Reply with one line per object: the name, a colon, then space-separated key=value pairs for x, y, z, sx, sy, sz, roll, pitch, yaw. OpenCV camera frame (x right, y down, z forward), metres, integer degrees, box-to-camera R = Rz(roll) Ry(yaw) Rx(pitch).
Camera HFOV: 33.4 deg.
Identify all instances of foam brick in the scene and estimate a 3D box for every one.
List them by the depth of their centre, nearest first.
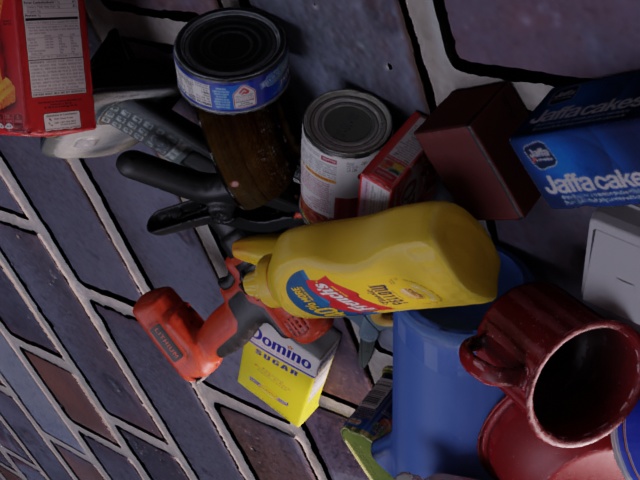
foam brick: x=0.112 y=-0.058 z=0.712 sx=0.051 sy=0.053 sz=0.078 roll=-4 pitch=127 yaw=52

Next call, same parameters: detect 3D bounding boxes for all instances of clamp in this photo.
clamp: x=-0.089 y=-0.031 z=0.939 sx=0.171 sy=0.039 sz=0.120 roll=10 pitch=158 yaw=2

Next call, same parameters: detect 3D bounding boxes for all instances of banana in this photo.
banana: x=0.010 y=0.007 z=0.915 sx=0.069 sy=0.037 sz=0.198 roll=26 pitch=160 yaw=-39

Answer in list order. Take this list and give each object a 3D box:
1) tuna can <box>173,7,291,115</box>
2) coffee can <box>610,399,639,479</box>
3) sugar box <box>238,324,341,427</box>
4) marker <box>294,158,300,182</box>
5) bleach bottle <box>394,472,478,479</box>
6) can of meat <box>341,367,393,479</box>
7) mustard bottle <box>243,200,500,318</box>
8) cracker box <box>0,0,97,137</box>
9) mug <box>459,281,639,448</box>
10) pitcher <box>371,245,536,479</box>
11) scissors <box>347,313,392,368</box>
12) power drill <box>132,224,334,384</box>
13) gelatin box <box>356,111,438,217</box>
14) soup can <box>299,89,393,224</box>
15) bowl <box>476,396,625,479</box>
tuna can: x=-0.065 y=-0.134 z=0.788 sx=0.086 sy=0.086 sz=0.034 roll=28 pitch=147 yaw=23
coffee can: x=0.279 y=0.126 z=0.705 sx=0.102 sy=0.102 sz=0.141 roll=50 pitch=150 yaw=-15
sugar box: x=-0.037 y=0.129 z=1.149 sx=0.093 sy=0.048 sz=0.176 roll=35 pitch=151 yaw=14
marker: x=0.004 y=-0.046 z=0.890 sx=0.121 sy=0.020 sz=0.020 roll=29 pitch=149 yaw=21
bleach bottle: x=0.145 y=0.256 z=0.872 sx=0.250 sy=0.068 sz=0.103 roll=35 pitch=127 yaw=-28
can of meat: x=0.076 y=0.191 z=1.058 sx=0.058 sy=0.083 sz=0.102 roll=5 pitch=134 yaw=49
mustard bottle: x=0.023 y=0.021 z=0.757 sx=0.192 sy=0.058 sz=0.096 roll=-9 pitch=150 yaw=36
cracker box: x=-0.263 y=-0.193 z=0.867 sx=0.164 sy=0.071 sz=0.214 roll=8 pitch=106 yaw=45
mug: x=0.147 y=0.079 z=0.715 sx=0.082 sy=0.117 sz=0.093 roll=-135 pitch=47 yaw=-59
pitcher: x=0.129 y=0.118 z=0.869 sx=0.145 sy=0.149 sz=0.243 roll=40 pitch=152 yaw=36
scissors: x=0.031 y=0.078 z=1.006 sx=0.096 sy=0.016 sz=0.202 roll=21 pitch=153 yaw=-9
power drill: x=-0.100 y=0.047 z=1.043 sx=0.188 sy=0.057 sz=0.184 roll=-33 pitch=95 yaw=37
gelatin box: x=0.058 y=-0.038 z=0.781 sx=0.030 sy=0.073 sz=0.089 roll=30 pitch=149 yaw=19
soup can: x=0.019 y=-0.057 z=0.810 sx=0.068 sy=0.068 sz=0.102 roll=31 pitch=149 yaw=19
bowl: x=0.203 y=0.164 z=0.802 sx=0.162 sy=0.055 sz=0.162 roll=-4 pitch=131 yaw=-5
